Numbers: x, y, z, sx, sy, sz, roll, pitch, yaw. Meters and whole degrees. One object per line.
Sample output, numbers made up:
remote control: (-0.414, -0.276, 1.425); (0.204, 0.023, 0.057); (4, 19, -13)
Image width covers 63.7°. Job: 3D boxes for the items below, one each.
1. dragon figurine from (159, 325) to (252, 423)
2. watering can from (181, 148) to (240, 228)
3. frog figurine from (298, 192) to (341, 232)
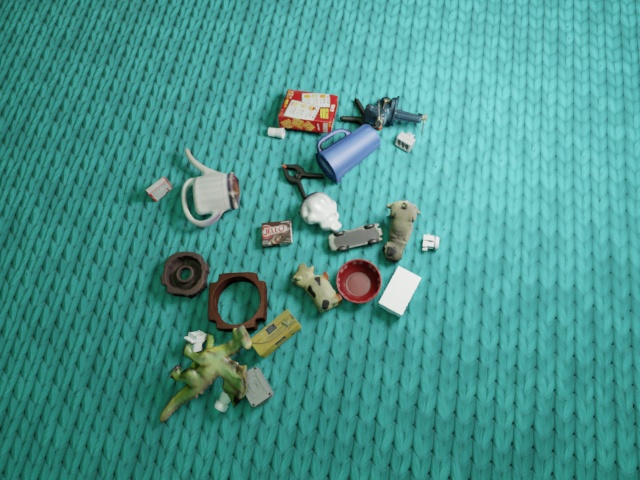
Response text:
dragon figurine: (-0.353, 0.460, 1.695); (0.244, 0.121, 0.411); (23, 87, 23)
watering can: (-0.423, -0.215, 1.980); (0.224, 0.102, 0.354); (-8, 68, -1)
frog figurine: (0.006, -0.096, 1.903); (0.139, 0.120, 0.162); (-24, 57, -25)
